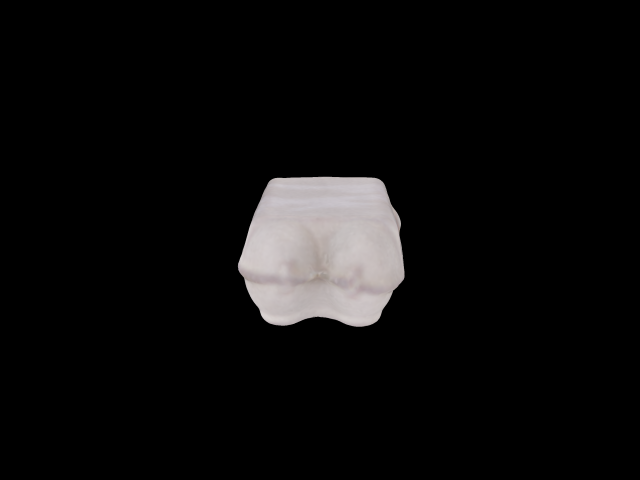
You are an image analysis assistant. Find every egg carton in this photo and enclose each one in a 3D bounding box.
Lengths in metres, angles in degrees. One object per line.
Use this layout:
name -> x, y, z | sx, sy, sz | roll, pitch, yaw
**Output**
egg carton -> 0.004, 0.001, 0.400 | 0.107, 0.069, 0.150 | 0, 21, 0
